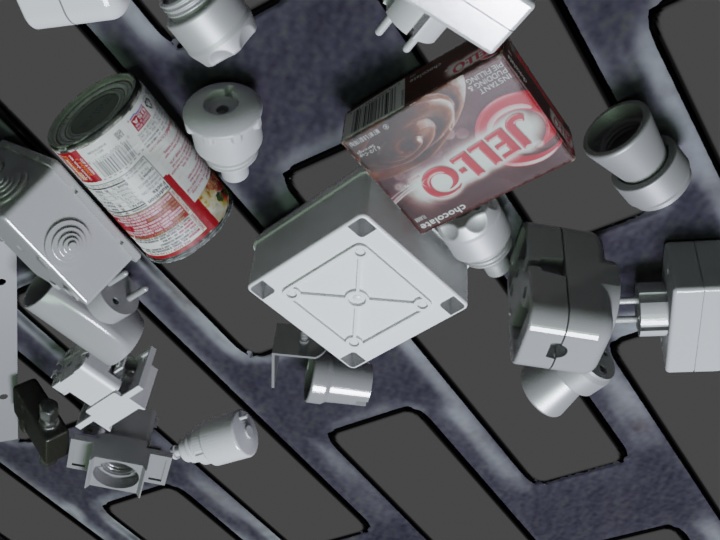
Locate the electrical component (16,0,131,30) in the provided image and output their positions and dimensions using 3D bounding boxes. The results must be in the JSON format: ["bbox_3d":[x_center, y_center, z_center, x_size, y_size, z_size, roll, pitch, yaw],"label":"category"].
[{"bbox_3d":[-0.154,-0.179,0.563,0.059,0.053,0.095,-5,134,10],"label":"electrical component"}]

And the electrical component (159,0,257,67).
[{"bbox_3d":[-0.090,-0.148,0.595,0.043,0.043,0.062,-22,127,25],"label":"electrical component"}]

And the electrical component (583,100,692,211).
[{"bbox_3d":[0.168,-0.068,0.647,0.045,0.045,0.055,-29,125,29],"label":"electrical component"}]

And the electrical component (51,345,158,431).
[{"bbox_3d":[-0.200,0.085,0.835,0.081,0.042,0.064,-32,122,30],"label":"electrical component"}]

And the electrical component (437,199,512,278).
[{"bbox_3d":[0.079,-0.021,0.703,0.043,0.043,0.062,-18,131,22],"label":"electrical component"}]

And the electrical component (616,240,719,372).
[{"bbox_3d":[0.208,0.026,0.734,0.076,0.047,0.083,-3,134,8],"label":"electrical component"}]

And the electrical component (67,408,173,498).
[{"bbox_3d":[-0.193,0.144,0.876,0.081,0.063,0.042,13,135,-10],"label":"electrical component"}]

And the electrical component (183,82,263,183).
[{"bbox_3d":[-0.081,-0.080,0.660,0.048,0.048,0.062,1,142,4],"label":"electrical component"}]

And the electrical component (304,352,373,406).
[{"bbox_3d":[-0.017,0.084,0.818,0.046,0.040,0.040,9,135,-11],"label":"electrical component"}]

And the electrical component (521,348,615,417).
[{"bbox_3d":[0.153,0.076,0.790,0.045,0.045,0.055,31,129,-23],"label":"electrical component"}]

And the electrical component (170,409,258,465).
[{"bbox_3d":[-0.120,0.141,0.882,0.078,0.040,0.040,-18,130,21],"label":"electrical component"}]

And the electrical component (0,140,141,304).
[{"bbox_3d":[-0.201,-0.030,0.686,0.100,0.048,0.099,21,154,48],"label":"electrical component"}]

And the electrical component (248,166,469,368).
[{"bbox_3d":[0.000,0.000,0.722,0.109,0.056,0.109,-31,124,30],"label":"electrical component"}]

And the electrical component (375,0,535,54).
[{"bbox_3d":[0.038,-0.148,0.579,0.083,0.047,0.075,27,131,-20],"label":"electrical component"}]

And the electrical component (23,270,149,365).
[{"bbox_3d":[-0.186,0.023,0.770,0.079,0.044,0.077,-29,125,29],"label":"electrical component"}]

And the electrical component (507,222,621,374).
[{"bbox_3d":[0.132,0.018,0.699,0.059,0.095,0.053,9,135,-3],"label":"electrical component"}]
